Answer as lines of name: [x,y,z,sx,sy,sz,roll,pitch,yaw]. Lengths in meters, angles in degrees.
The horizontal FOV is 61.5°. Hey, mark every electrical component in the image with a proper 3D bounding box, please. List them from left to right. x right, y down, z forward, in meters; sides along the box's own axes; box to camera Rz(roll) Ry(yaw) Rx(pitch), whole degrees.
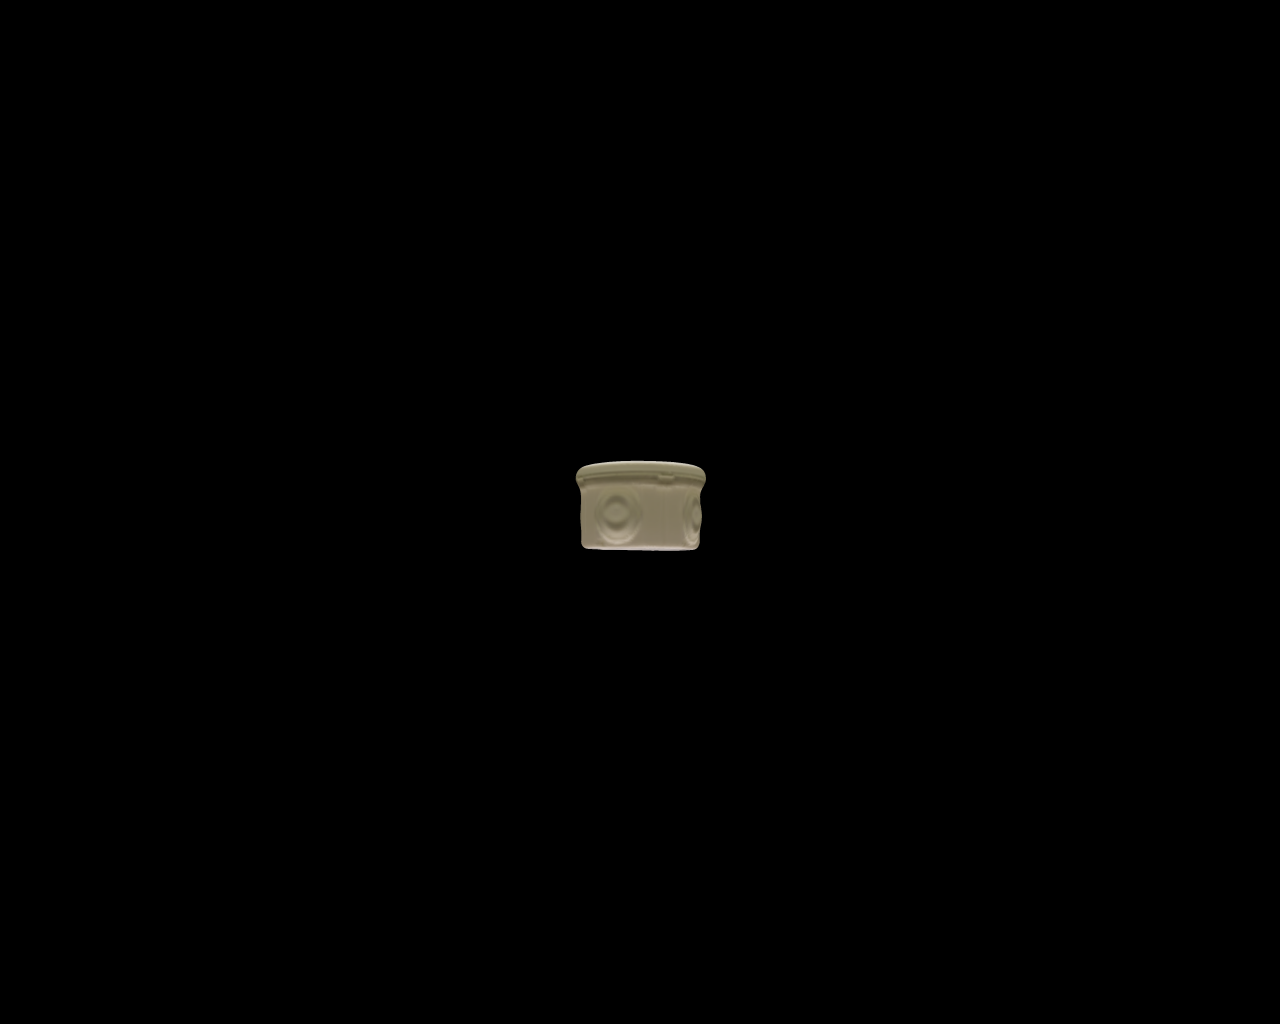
electrical component: [0.001,-0.003,0.650,0.080,0.051,0.080,0,-3,0]
